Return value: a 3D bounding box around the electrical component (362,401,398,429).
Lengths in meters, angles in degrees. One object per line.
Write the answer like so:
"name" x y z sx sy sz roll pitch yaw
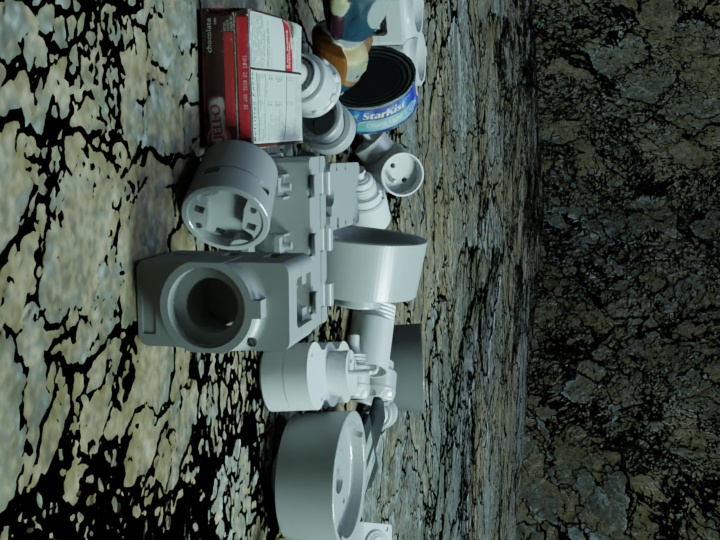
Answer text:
"electrical component" 0.018 0.152 1.133 0.061 0.035 0.035 4 87 -74

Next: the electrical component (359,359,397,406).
"electrical component" 0.017 0.106 1.106 0.043 0.043 0.062 63 30 -63

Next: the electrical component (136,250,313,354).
"electrical component" -0.078 0.017 0.614 0.056 0.089 0.050 -30 120 -74

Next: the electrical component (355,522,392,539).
"electrical component" -0.009 0.249 0.943 0.080 0.080 0.051 54 35 -68

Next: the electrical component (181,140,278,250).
"electrical component" -0.080 -0.048 0.675 0.055 0.055 0.047 77 16 -45

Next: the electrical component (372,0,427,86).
"electrical component" 0.028 -0.259 1.076 0.089 0.062 0.150 -63 152 -60

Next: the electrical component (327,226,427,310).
"electrical component" 0.000 0.000 0.904 0.108 0.108 0.060 -31 127 -74

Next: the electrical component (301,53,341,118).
"electrical component" -0.046 -0.147 0.827 0.062 0.048 0.048 23 69 -68

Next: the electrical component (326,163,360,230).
"electrical component" -0.038 -0.059 0.838 0.089 0.056 0.050 -24 115 -75

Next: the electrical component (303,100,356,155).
"electrical component" -0.030 -0.121 0.889 0.055 0.045 0.045 28 64 -75

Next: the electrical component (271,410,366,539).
"electrical component" -0.036 0.165 0.858 0.108 0.060 0.108 1 90 -76

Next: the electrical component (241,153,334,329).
"electrical component" -0.055 -0.020 0.757 0.079 0.063 0.121 -29 120 -74

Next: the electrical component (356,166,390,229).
"electrical component" 0.005 -0.069 1.048 0.078 0.040 0.040 75 21 -48

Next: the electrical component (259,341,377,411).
"electrical component" -0.024 0.084 0.863 0.138 0.074 0.052 13 73 -76

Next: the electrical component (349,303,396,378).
"electrical component" 0.011 0.063 1.078 0.043 0.043 0.081 65 29 -61

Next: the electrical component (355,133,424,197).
"electrical component" 0.021 -0.114 1.079 0.079 0.043 0.077 50 -3 -18

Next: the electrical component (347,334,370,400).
"electrical component" -0.007 0.092 1.025 0.035 0.035 0.061 41 49 -72

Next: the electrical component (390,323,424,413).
"electrical component" 0.049 0.108 1.191 0.099 0.064 0.099 2 90 -76
